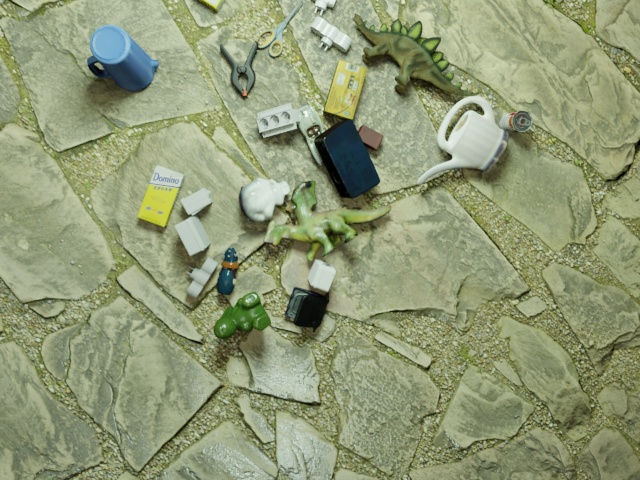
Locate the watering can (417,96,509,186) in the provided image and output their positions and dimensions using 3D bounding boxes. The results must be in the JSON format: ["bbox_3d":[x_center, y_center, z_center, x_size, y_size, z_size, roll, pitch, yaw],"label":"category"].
[{"bbox_3d":[0.473,-0.292,1.675,0.224,0.104,0.347,28,91,-8],"label":"watering can"}]

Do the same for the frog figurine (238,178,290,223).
[{"bbox_3d":[-0.172,-0.131,1.629,0.159,0.122,0.139,-14,78,8],"label":"frog figurine"}]

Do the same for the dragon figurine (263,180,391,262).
[{"bbox_3d":[0.005,-0.084,1.664,0.412,0.121,0.243,-33,90,-10],"label":"dragon figurine"}]
